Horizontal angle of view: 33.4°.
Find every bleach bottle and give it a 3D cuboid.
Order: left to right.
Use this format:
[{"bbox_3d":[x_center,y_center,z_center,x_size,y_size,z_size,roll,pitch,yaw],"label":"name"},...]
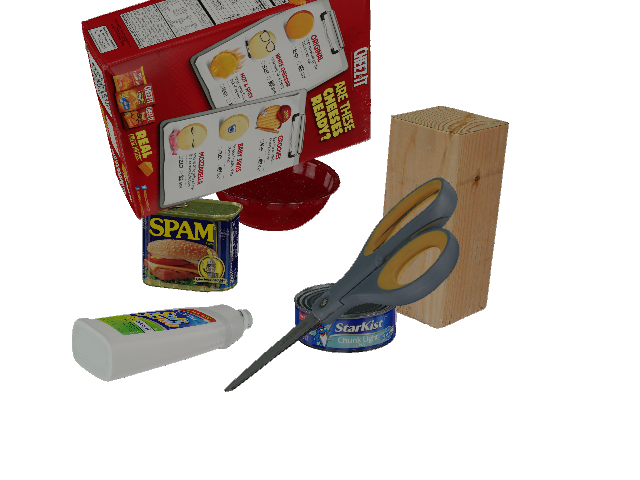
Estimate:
[{"bbox_3d":[-0.204,0.127,1.456,0.250,0.068,0.103,-10,24,-42],"label":"bleach bottle"}]

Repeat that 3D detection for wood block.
[{"bbox_3d":[0.126,-0.026,1.114,0.090,0.206,0.090,21,26,39],"label":"wood block"}]

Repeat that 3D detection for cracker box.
[{"bbox_3d":[-0.069,-0.125,0.851,0.213,0.072,0.164,-21,-39,-15],"label":"cracker box"}]

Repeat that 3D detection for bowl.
[{"bbox_3d":[-0.059,-0.055,1.291,0.162,0.055,0.162,4,26,-2],"label":"bowl"}]

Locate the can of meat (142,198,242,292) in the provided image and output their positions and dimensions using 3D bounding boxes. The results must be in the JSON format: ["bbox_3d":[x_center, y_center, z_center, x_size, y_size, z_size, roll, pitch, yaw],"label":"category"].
[{"bbox_3d":[-0.133,0.004,1.088,0.102,0.084,0.057,6,17,11],"label":"can of meat"}]

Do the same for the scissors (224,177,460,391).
[{"bbox_3d":[0.015,0.044,0.656,0.016,0.202,0.096,39,9,-26],"label":"scissors"}]

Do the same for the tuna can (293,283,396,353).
[{"bbox_3d":[0.021,0.064,0.888,0.086,0.034,0.086,-1,15,0],"label":"tuna can"}]
